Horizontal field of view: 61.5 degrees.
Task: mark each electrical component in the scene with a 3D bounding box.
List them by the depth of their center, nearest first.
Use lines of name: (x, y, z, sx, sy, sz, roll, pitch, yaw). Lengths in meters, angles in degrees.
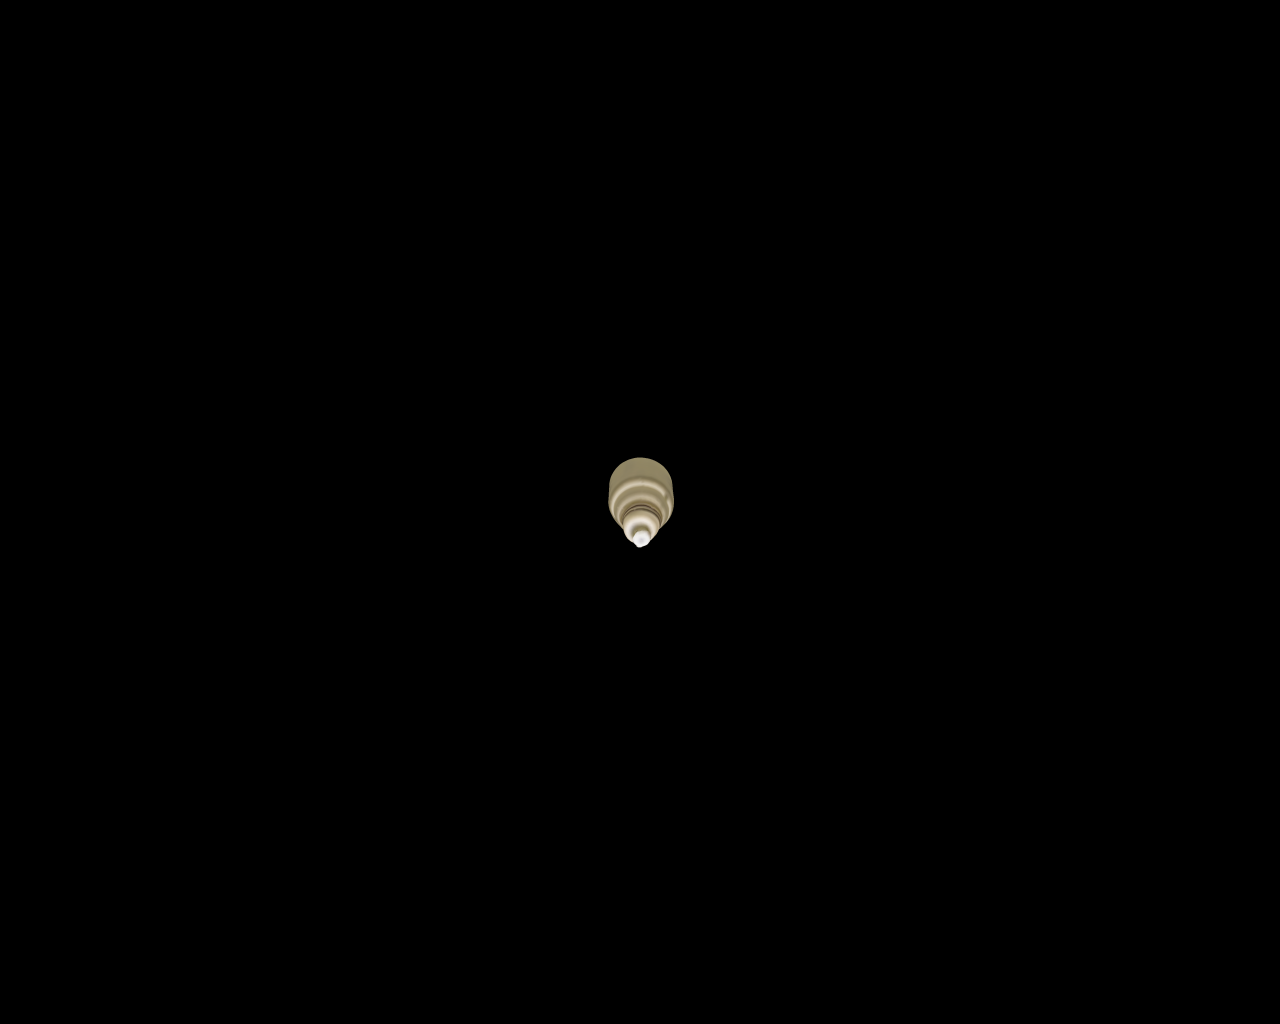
electrical component: (0.001, -0.003, 0.650, 0.040, 0.040, 0.078, 0, 29, 0)
